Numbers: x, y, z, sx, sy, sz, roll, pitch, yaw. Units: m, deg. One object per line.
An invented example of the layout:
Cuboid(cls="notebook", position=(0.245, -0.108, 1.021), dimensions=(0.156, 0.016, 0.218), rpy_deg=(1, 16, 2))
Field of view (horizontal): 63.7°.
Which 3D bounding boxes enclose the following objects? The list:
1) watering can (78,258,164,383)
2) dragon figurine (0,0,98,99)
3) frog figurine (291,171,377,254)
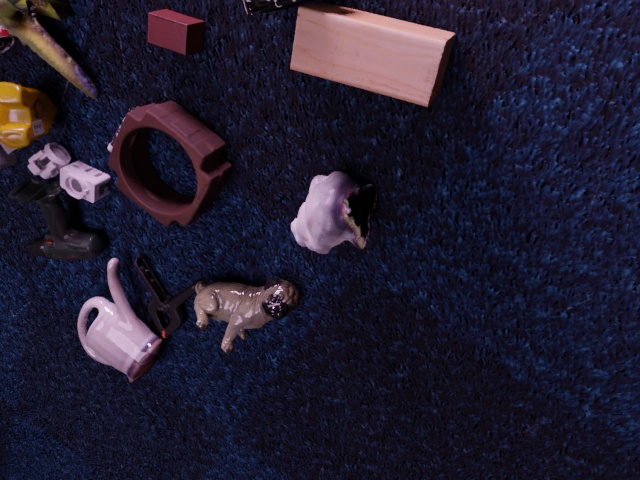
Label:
Cuboid(cls="watering can", position=(-0.472, 0.209, 1.230), dimensions=(0.224, 0.106, 0.341), rpy_deg=(37, 125, 1))
Cuboid(cls="dragon figurine", position=(-0.595, -0.417, 0.921), dimensions=(0.242, 0.125, 0.401), rpy_deg=(-4, 127, 21))
Cuboid(cls="frog figurine", position=(0.003, -0.044, 0.874), dimensions=(0.159, 0.122, 0.138), rpy_deg=(-5, 81, 36))
